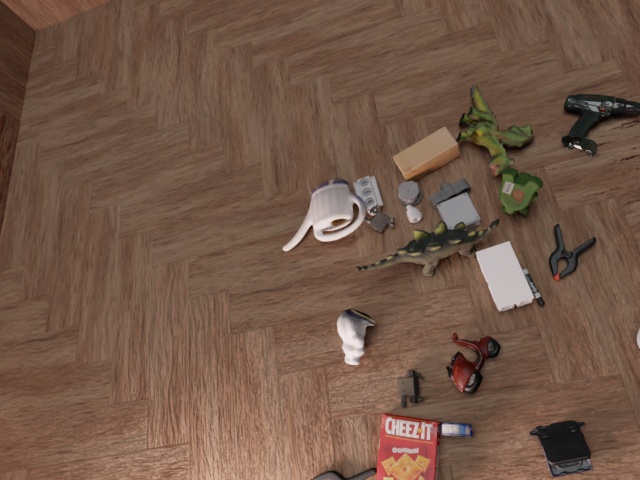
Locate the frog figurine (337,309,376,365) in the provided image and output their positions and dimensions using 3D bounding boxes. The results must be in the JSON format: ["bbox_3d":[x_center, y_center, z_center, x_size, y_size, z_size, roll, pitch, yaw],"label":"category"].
[{"bbox_3d":[0.099,0.304,1.627,0.138,0.121,0.160,21,84,60],"label":"frog figurine"}]

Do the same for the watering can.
[{"bbox_3d":[0.006,-0.093,1.842,0.345,0.102,0.229,-18,60,24],"label":"watering can"}]

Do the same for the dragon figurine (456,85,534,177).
[{"bbox_3d":[0.607,-0.383,1.764,0.243,0.119,0.419,19,57,5],"label":"dragon figurine"}]
